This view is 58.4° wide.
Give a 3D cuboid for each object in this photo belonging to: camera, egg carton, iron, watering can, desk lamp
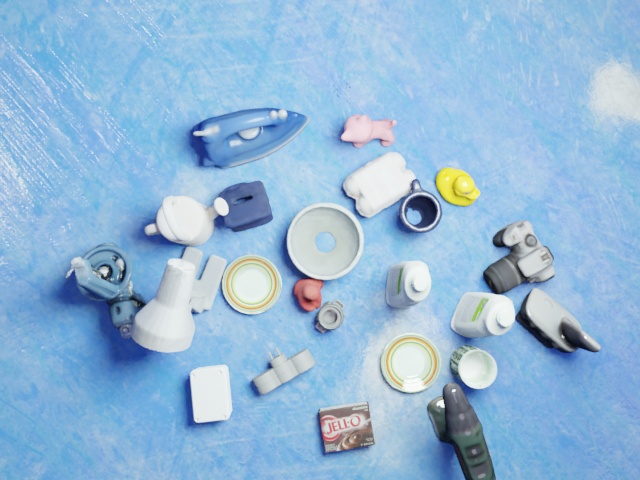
[{"bbox_3d":[0.422,0.046,1.245,0.137,0.101,0.143,-30,87,-2],"label":"camera"},{"bbox_3d":[0.132,-0.124,1.267,0.150,0.069,0.107,-33,88,-2],"label":"egg carton"},{"bbox_3d":[-0.148,-0.244,1.234,0.258,0.141,0.119,-17,87,-2],"label":"iron"},{"bbox_3d":[-0.281,-0.046,1.195,0.173,0.194,0.101,-39,88,-2],"label":"watering can"},{"bbox_3d":[-0.288,0.116,1.176,0.118,0.213,0.203,18,87,1],"label":"desk lamp"}]

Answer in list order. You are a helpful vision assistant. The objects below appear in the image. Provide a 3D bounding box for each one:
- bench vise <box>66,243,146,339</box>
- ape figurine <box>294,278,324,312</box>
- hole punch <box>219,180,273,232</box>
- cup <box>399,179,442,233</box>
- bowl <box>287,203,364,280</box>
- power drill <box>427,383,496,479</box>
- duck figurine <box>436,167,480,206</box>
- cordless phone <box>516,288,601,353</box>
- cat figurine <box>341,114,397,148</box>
[{"bbox_3d":[-0.426,0.096,1.173,0.121,0.219,0.207,-40,88,-2],"label":"bench vise"},{"bbox_3d":[-0.021,0.114,1.241,0.076,0.092,0.078,38,87,2],"label":"ape figurine"},{"bbox_3d":[-0.165,-0.077,1.250,0.108,0.091,0.101,-18,87,-1],"label":"hole punch"},{"bbox_3d":[0.210,-0.071,1.252,0.091,0.095,0.118,-10,87,-1],"label":"cup"},{"bbox_3d":[0.012,0.004,1.256,0.167,0.074,0.167,0,87,-1],"label":"bowl"},{"bbox_3d":[0.283,0.385,1.171,0.075,0.208,0.230,-21,87,-1],"label":"power drill"},{"bbox_3d":[0.307,-0.122,1.261,0.104,0.086,0.077,39,87,2],"label":"duck figurine"},{"bbox_3d":[0.503,0.173,1.197,0.147,0.185,0.094,38,87,2],"label":"cordless phone"},{"bbox_3d":[0.105,-0.244,1.249,0.128,0.117,0.067,-7,87,-1],"label":"cat figurine"}]
